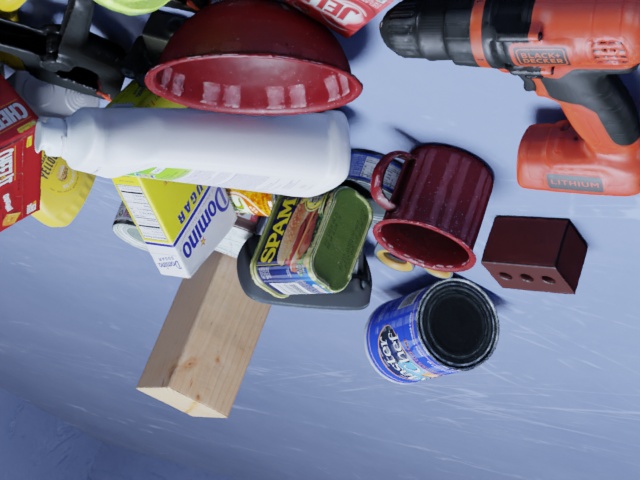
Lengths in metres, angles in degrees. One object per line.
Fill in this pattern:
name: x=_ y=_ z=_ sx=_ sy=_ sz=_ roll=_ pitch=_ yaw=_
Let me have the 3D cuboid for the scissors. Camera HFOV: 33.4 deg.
scissors: x=0.056 y=-0.010 z=1.111 sx=0.201 sy=0.016 sz=0.096 roll=33 pitch=156 yaw=-27

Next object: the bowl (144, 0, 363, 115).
bowl: x=-0.048 y=-0.138 z=0.794 sx=0.162 sy=0.055 sz=0.162 roll=2 pitch=173 yaw=0

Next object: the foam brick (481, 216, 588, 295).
foam brick: x=0.197 y=0.013 z=0.984 sx=0.078 sy=0.051 sz=0.053 roll=4 pitch=153 yaw=39

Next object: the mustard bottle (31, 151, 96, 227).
mustard bottle: x=-0.331 y=-0.099 z=1.149 sx=0.058 sy=0.096 sz=0.191 roll=1 pitch=152 yaw=43

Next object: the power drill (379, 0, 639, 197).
power drill: x=0.149 y=-0.102 z=0.735 sx=0.185 sy=0.057 sz=0.187 roll=8 pitch=156 yaw=31

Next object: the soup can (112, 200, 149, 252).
soup can: x=-0.168 y=-0.045 z=1.117 sx=0.068 sy=0.102 sz=0.068 roll=17 pitch=159 yaw=7

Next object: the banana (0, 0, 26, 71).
banana: x=-0.271 y=-0.194 z=0.939 sx=0.069 sy=0.037 sz=0.198 roll=27 pitch=159 yaw=-15

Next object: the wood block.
wood block: x=-0.130 y=0.104 z=1.303 sx=0.090 sy=0.206 sz=0.091 roll=32 pitch=156 yaw=-28

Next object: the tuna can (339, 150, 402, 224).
tuna can: x=0.048 y=-0.049 z=0.998 sx=0.086 sy=0.033 sz=0.086 roll=18 pitch=159 yaw=7

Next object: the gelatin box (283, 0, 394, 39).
gelatin box: x=0.003 y=-0.180 z=0.722 sx=0.089 sy=0.030 sz=0.073 roll=28 pitch=158 yaw=-18

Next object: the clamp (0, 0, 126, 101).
clamp: x=-0.236 y=-0.167 z=0.913 sx=0.165 sy=0.036 sz=0.210 roll=2 pitch=168 yaw=11

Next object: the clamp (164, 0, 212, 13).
clamp: x=-0.152 y=-0.216 z=0.766 sx=0.171 sy=0.039 sz=0.120 roll=19 pitch=170 yaw=-11

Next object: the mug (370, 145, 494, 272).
mug: x=0.093 y=-0.034 z=0.923 sx=0.117 sy=0.081 sz=0.093 roll=30 pitch=158 yaw=-23

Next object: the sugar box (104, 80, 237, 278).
sugar box: x=-0.143 y=-0.059 z=0.996 sx=0.048 sy=0.093 sz=0.176 roll=5 pitch=134 yaw=36

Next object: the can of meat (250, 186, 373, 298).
can of meat: x=-0.007 y=0.001 z=0.980 sx=0.057 sy=0.102 sz=0.084 roll=36 pitch=155 yaw=-34

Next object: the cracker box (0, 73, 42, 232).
cracker box: x=-0.346 y=-0.125 z=0.980 sx=0.214 sy=0.072 sz=0.164 roll=49 pitch=153 yaw=11

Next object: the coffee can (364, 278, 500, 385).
coffee can: x=0.124 y=0.106 z=1.210 sx=0.102 sy=0.102 sz=0.140 roll=27 pitch=159 yaw=-14

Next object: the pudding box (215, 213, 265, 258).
pudding box: x=-0.110 y=-0.018 z=1.220 sx=0.090 sy=0.039 sz=0.113 roll=19 pitch=161 yaw=2

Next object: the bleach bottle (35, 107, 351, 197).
bleach bottle: x=-0.107 y=-0.079 z=0.890 sx=0.250 sy=0.068 sz=0.103 roll=3 pitch=168 yaw=-26
